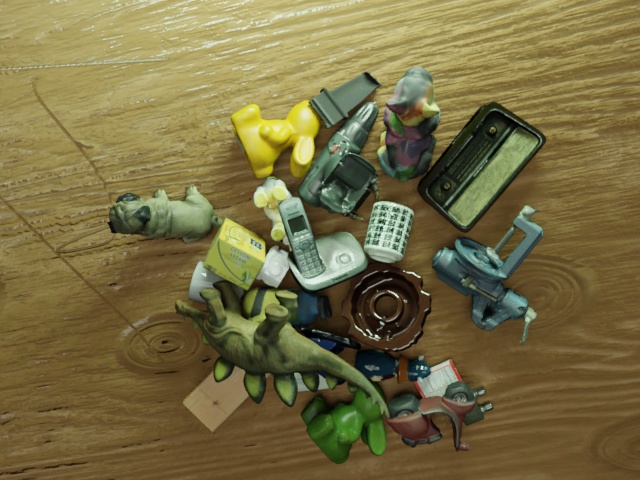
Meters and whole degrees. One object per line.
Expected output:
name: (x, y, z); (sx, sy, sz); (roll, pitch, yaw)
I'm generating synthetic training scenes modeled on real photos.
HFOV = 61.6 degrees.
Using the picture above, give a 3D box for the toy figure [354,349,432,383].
toy figure: (0.148, 0.258, 1.096); (0.155, 0.057, 0.064); (7, 83, 7)

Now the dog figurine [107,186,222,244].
dog figurine: (-0.296, -0.040, 1.047); (0.172, 0.190, 0.121); (-4, 97, 6)

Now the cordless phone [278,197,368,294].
cordless phone: (-0.001, -0.003, 1.026); (0.147, 0.089, 0.184); (-21, 101, -18)

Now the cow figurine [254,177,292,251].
cow figurine: (-0.070, -0.044, 1.077); (0.068, 0.098, 0.167); (-24, 113, 6)

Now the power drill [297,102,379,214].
power drill: (0.044, -0.146, 0.988); (0.086, 0.207, 0.232); (32, 107, -23)

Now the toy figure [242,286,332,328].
toy figure: (-0.070, 0.135, 1.095); (0.180, 0.082, 0.089); (-7, 62, 15)

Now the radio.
radio: (0.298, -0.140, 1.021); (0.131, 0.073, 0.229); (38, 99, 1)

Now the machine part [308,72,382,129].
machine part: (0.051, -0.275, 1.032); (0.139, 0.039, 0.084); (-33, 77, -10)

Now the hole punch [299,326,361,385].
hole punch: (0.010, 0.225, 1.053); (0.116, 0.142, 0.092); (17, 82, 17)

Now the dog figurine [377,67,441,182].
dog figurine: (0.159, -0.199, 0.959); (0.109, 0.219, 0.191); (12, 98, 9)

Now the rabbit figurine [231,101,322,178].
rabbit figurine: (-0.069, -0.203, 1.039); (0.173, 0.122, 0.162); (-29, 82, -11)

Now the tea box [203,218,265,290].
tea box: (-0.162, 0.023, 1.040); (0.098, 0.170, 0.068); (29, 99, -14)

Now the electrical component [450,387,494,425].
electrical component: (0.305, 0.344, 1.106); (0.094, 0.021, 0.063); (-28, 93, 10)

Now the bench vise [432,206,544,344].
bench vise: (0.341, 0.050, 1.008); (0.224, 0.129, 0.240); (39, 117, 17)

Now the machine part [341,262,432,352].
machine part: (0.131, 0.132, 1.051); (0.179, 0.056, 0.179); (-5, 71, 16)

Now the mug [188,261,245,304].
mug: (-0.206, 0.086, 1.109); (0.107, 0.081, 0.109); (17, 108, -5)

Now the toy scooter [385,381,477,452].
toy scooter: (0.228, 0.364, 1.063); (0.184, 0.075, 0.135); (-18, 96, 12)

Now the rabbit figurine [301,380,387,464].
rabbit figurine: (0.071, 0.369, 1.094); (0.170, 0.121, 0.159); (-38, 95, -5)

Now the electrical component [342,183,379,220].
electrical component: (0.069, -0.087, 1.073); (0.078, 0.045, 0.102); (37, 98, 30)

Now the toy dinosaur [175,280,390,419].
toy dinosaur: (-0.089, 0.195, 0.986); (0.472, 0.105, 0.198); (13, 110, 26)
